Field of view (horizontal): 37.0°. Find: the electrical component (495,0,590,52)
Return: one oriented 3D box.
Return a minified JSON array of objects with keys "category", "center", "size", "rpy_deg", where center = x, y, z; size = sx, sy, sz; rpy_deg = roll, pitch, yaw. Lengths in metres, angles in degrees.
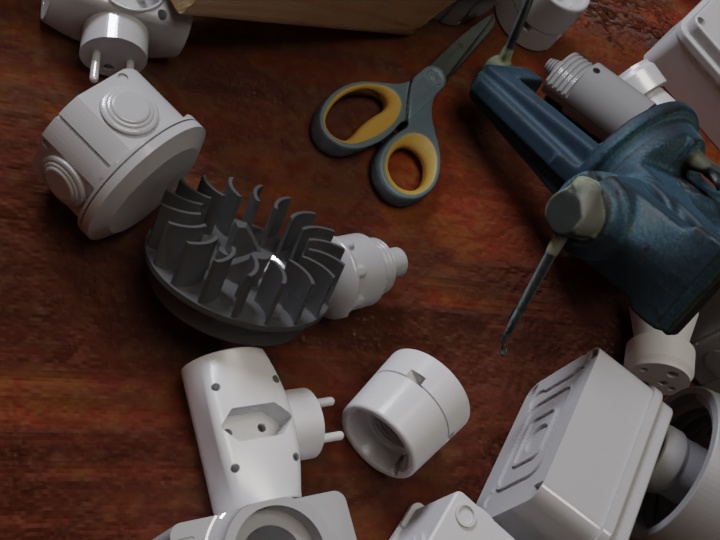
[{"category":"electrical component","center":[0.135,-0.197,0.790],"size":[0.055,0.047,0.055],"rpy_deg":[14,60,-25]}]

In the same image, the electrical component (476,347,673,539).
[{"category":"electrical component","center":[0.120,0.110,0.605],"size":[0.057,0.078,0.113],"rpy_deg":[38,53,-6]}]

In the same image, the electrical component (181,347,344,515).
[{"category":"electrical component","center":[-0.044,0.080,0.543],"size":[0.079,0.043,0.077],"rpy_deg":[-4,69,-33]}]

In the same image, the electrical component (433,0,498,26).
[{"category":"electrical component","center":[0.071,-0.217,0.759],"size":[0.080,0.051,0.080],"rpy_deg":[14,60,-25]}]

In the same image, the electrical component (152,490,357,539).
[{"category":"electrical component","center":[-0.036,0.184,0.484],"size":[0.089,0.062,0.150],"rpy_deg":[-5,69,-33]}]

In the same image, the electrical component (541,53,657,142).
[{"category":"electrical component","center":[0.167,-0.125,0.772],"size":[0.081,0.043,0.043],"rpy_deg":[40,50,15]}]

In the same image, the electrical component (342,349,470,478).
[{"category":"electrical component","center":[0.023,0.078,0.579],"size":[0.055,0.055,0.047],"rpy_deg":[49,55,0]}]

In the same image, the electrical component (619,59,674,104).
[{"category":"electrical component","center":[0.213,-0.122,0.800],"size":[0.045,0.045,0.055],"rpy_deg":[-29,82,-38]}]

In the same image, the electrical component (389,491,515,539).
[{"category":"electrical component","center":[0.050,0.174,0.549],"size":[0.100,0.048,0.099],"rpy_deg":[42,52,-6]}]

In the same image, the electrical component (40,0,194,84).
[{"category":"electrical component","center":[-0.136,-0.135,0.598],"size":[0.077,0.044,0.079],"rpy_deg":[12,62,-26]}]

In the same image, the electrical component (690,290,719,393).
[{"category":"electrical component","center":[0.269,0.038,0.741],"size":[0.061,0.062,0.096],"rpy_deg":[43,52,-5]}]

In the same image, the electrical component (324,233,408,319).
[{"category":"electrical component","center":[0.000,0.000,0.612],"size":[0.062,0.048,0.048],"rpy_deg":[-12,73,-42]}]

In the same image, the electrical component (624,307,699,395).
[{"category":"electrical component","center":[0.197,0.048,0.704],"size":[0.045,0.045,0.055],"rpy_deg":[27,55,-17]}]

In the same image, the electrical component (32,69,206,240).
[{"category":"electrical component","center":[-0.122,-0.058,0.546],"size":[0.051,0.080,0.080],"rpy_deg":[45,52,3]}]

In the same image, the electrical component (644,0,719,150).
[{"category":"electrical component","center":[0.295,-0.158,0.860],"size":[0.113,0.057,0.078],"rpy_deg":[48,52,-1]}]

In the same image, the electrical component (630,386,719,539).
[{"category":"electrical component","center":[0.192,0.119,0.628],"size":[0.060,0.108,0.108],"rpy_deg":[29,54,-8]}]
